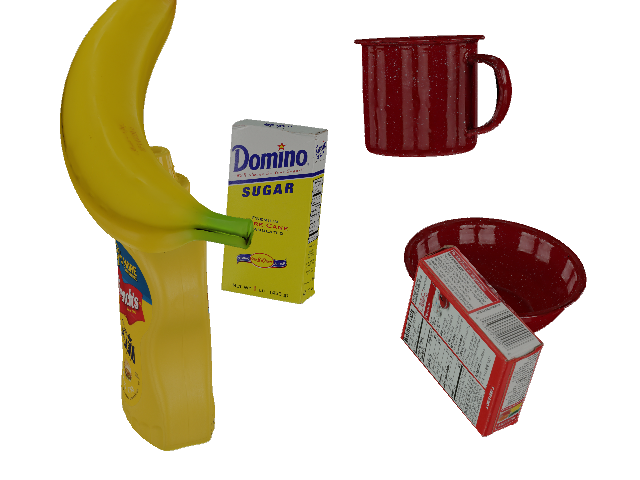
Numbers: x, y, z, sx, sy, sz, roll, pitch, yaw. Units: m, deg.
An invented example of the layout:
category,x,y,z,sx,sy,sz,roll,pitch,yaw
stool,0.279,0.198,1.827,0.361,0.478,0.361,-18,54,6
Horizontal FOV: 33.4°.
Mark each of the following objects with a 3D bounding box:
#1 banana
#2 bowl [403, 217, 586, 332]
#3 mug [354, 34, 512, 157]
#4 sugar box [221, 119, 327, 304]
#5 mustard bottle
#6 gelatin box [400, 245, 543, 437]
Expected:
category,x,y,z,sx,sy,sz,roll,pitch,yaw
banana,-0.085,-0.057,0.489,0.069,0.037,0.198,-5,46,-17
bowl,0.153,0.042,0.959,0.162,0.055,0.162,3,32,-2
mug,0.082,-0.104,0.761,0.117,0.081,0.093,5,14,33
sugar box,-0.048,-0.030,1.087,0.093,0.176,0.048,8,16,17
mustard bottle,-0.102,0.032,0.686,0.058,0.192,0.096,-9,27,-21
gelatin box,0.087,0.058,0.627,0.030,0.073,0.089,-20,50,-24
